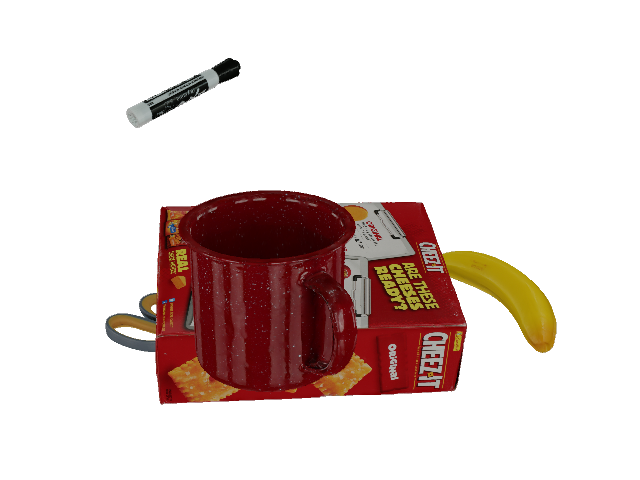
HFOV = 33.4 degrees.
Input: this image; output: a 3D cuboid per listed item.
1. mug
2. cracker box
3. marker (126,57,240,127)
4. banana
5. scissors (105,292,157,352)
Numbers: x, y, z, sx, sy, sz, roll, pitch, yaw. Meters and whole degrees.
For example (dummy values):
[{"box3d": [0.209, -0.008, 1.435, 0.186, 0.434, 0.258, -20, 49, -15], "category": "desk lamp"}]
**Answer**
[{"box3d": [-0.020, 0.031, 0.566, 0.093, 0.081, 0.117, -19, 31, -35], "category": "mug"}, {"box3d": [-0.015, 0.043, 0.801, 0.213, 0.072, 0.164, -1, 34, -7], "category": "cracker box"}, {"box3d": [-0.121, -0.135, 0.966, 0.121, 0.020, 0.020, -33, 18, -29], "category": "marker"}, {"box3d": [0.178, 0.053, 1.061, 0.069, 0.037, 0.198, -33, 36, -18], "category": "banana"}, {"box3d": [-0.098, 0.089, 0.998, 0.202, 0.016, 0.096, 10, 29, 3], "category": "scissors"}]
